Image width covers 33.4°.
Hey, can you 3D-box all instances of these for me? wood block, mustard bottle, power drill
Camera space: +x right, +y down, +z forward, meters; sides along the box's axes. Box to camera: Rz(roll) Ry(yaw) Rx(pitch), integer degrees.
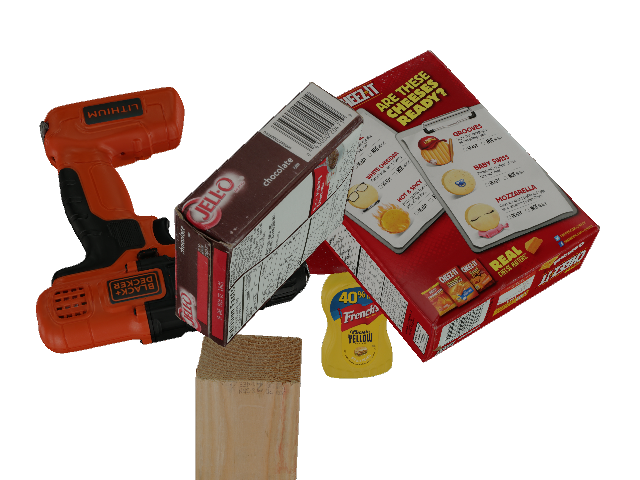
[{"bbox_3d":[-0.065,0.196,0.957,0.090,0.206,0.091,2,20,-1],"label":"wood block"},{"bbox_3d":[0.049,0.090,1.437,0.096,0.192,0.058,-4,21,-8],"label":"mustard bottle"},{"bbox_3d":[-0.115,-0.019,0.751,0.184,0.188,0.057,-11,-32,-11],"label":"power drill"}]

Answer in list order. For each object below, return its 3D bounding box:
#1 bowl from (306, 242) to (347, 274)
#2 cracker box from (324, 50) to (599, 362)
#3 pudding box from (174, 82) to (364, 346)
[{"bbox_3d":[0.011,-0.006,1.058,0.162,0.055,0.162,-6,16,2],"label":"bowl"},{"bbox_3d":[0.085,-0.031,0.847,0.164,0.214,0.072,-29,-27,-20],"label":"cracker box"},{"bbox_3d":[-0.027,-0.013,0.545,0.039,0.113,0.090,35,-33,17],"label":"pudding box"}]
